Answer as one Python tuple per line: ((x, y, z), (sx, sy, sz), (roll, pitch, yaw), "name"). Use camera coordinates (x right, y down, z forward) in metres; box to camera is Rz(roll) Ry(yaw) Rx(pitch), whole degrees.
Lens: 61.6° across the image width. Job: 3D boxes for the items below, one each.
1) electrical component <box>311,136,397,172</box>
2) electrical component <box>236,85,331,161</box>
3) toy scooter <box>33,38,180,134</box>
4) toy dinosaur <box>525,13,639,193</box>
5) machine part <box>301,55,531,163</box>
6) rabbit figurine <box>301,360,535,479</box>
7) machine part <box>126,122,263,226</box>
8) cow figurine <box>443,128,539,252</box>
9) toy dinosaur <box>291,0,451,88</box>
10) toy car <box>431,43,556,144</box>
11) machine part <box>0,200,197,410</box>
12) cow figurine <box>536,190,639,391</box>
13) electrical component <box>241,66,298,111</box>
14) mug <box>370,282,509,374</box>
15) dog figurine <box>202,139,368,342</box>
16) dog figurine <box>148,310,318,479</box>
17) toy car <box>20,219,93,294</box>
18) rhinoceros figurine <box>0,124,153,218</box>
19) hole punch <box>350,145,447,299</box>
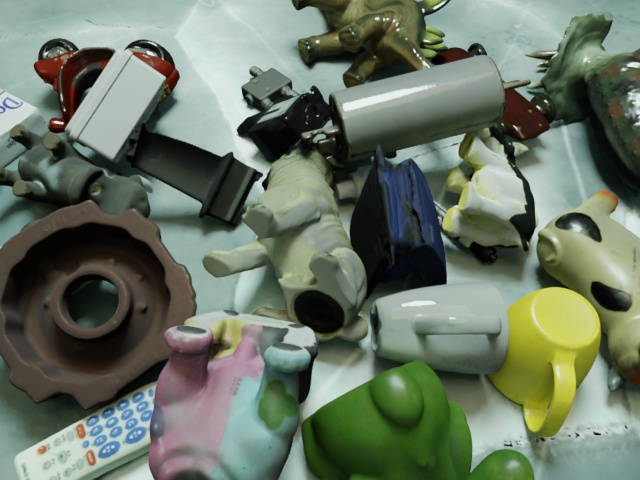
((0.039, -0.108, 0.631), (0.102, 0.078, 0.045), (-16, 98, -16), "electrical component")
((-0.049, -0.136, 0.652), (0.119, 0.047, 0.075), (-10, 37, 45), "electrical component")
((-0.275, -0.188, 0.679), (0.184, 0.075, 0.135), (4, 63, -1), "toy scooter")
((0.381, -0.126, 0.615), (0.192, 0.131, 0.405), (-16, 59, 4), "toy dinosaur")
((0.099, -0.137, 0.564), (0.243, 0.079, 0.079), (-15, 55, -2), "machine part")
((0.082, 0.176, 0.382), (0.121, 0.159, 0.170), (-18, 70, -24), "rabbit figurine")
((-0.137, -0.072, 0.570), (0.139, 0.084, 0.039), (28, 11, -18), "machine part")
((0.191, -0.063, 0.580), (0.098, 0.068, 0.167), (20, 48, -2), "cow figurine")
((0.062, -0.318, 0.759), (0.199, 0.104, 0.472), (-19, 49, -17), "toy dinosaur")
((0.210, -0.184, 0.689), (0.089, 0.053, 0.202), (-24, 53, -12), "toy car")
((-0.201, 0.056, 0.476), (0.179, 0.056, 0.179), (3, 76, -11), "machine part")
((0.281, 0.052, 0.498), (0.127, 0.085, 0.195), (-21, 59, -22), "cow figurine")
((-0.073, -0.201, 0.720), (0.063, 0.021, 0.094), (-38, 63, -24), "electrical component")
((0.100, 0.077, 0.462), (0.107, 0.109, 0.080), (0, 85, -4), "mug")
((0.000, -0.005, 0.543), (0.172, 0.121, 0.190), (52, 35, -12), "dog figurine")
((-0.075, 0.171, 0.405), (0.109, 0.191, 0.219), (12, 89, 3), "dog figurine")
((-0.314, 0.047, 0.519), (0.202, 0.056, 0.073), (-29, 66, -18), "toy car")
((-0.261, -0.058, 0.569), (0.191, 0.112, 0.073), (20, 79, 30), "rhinoceros figurine")
((0.085, -0.008, 0.528), (0.092, 0.115, 0.142), (5, 54, -6), "hole punch")
